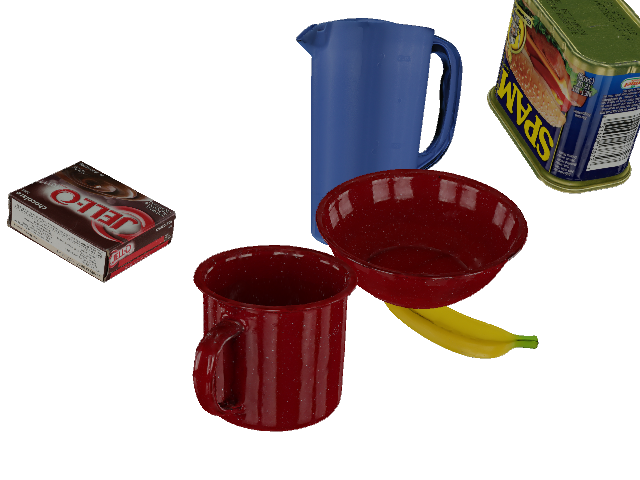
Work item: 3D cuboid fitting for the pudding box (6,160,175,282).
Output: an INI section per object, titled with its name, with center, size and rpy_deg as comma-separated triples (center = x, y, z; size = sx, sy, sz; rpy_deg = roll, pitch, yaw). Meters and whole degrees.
[pudding box]
center = -0.195, -0.018, 0.911
size = 0.114, 0.039, 0.089
rpy_deg = 26, 33, 21

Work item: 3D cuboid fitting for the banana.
[banana]
center = 0.112, 0.072, 1.029
size = 0.069, 0.037, 0.198
rpy_deg = 2, 19, -44

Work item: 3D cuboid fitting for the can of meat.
[can of meat]
center = 0.140, -0.091, 0.594
size = 0.057, 0.084, 0.102
rpy_deg = -10, 47, -15

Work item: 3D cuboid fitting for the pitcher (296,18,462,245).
[pitcher]
center = 0.060, -0.117, 1.161
size = 0.149, 0.243, 0.144
rpy_deg = 7, 9, 25

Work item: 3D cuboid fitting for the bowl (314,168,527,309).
[bowl]
center = 0.075, 0.005, 0.826
size = 0.162, 0.055, 0.162
rpy_deg = 1, 32, -1

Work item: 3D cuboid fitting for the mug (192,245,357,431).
[mug]
center = -0.032, 0.060, 0.609
size = 0.093, 0.081, 0.117
rpy_deg = 13, 24, 26
